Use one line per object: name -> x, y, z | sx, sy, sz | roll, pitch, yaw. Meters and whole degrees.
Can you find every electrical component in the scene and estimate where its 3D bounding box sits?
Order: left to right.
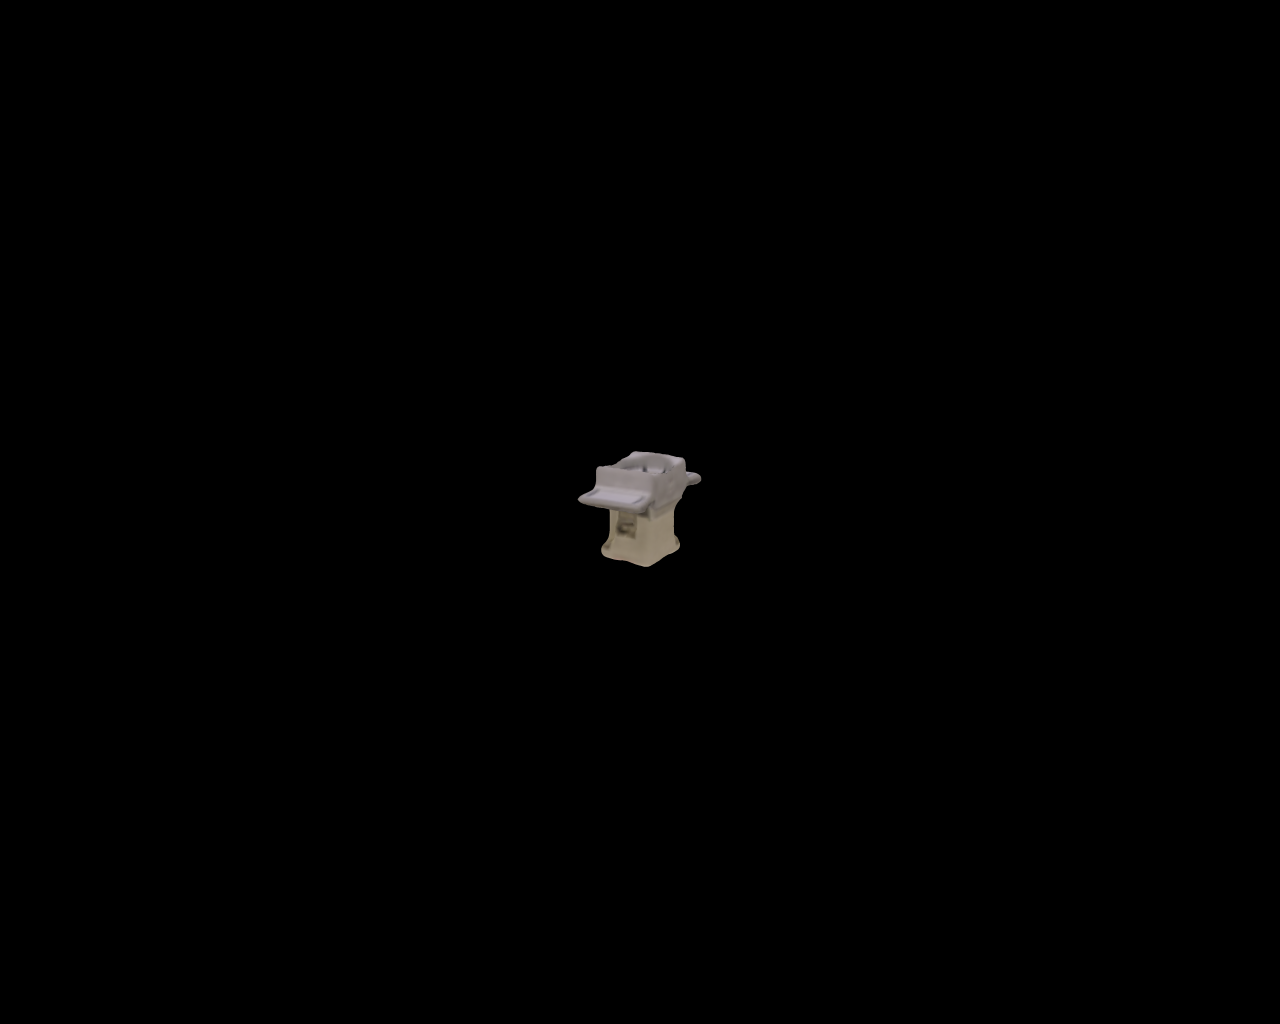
electrical component -> 0.001, -0.003, 0.650 | 0.042, 0.063, 0.081 | 11, 21, 30
